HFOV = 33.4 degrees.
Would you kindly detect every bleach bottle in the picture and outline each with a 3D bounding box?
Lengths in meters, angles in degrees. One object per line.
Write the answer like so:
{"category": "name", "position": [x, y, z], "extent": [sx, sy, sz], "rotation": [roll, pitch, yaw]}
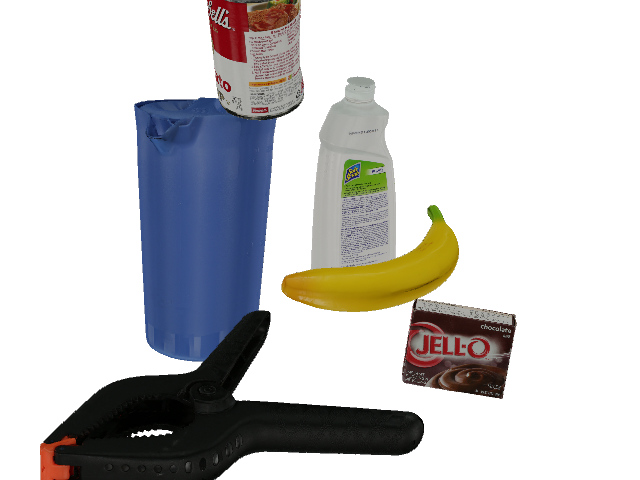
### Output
{"category": "bleach bottle", "position": [0.043, -0.056, 1.169], "extent": [0.102, 0.251, 0.068], "rotation": [-13, 31, -28]}

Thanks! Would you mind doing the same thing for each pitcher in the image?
{"category": "pitcher", "position": [-0.106, -0.016, 1.030], "extent": [0.149, 0.243, 0.145], "rotation": [-2, 14, -19]}

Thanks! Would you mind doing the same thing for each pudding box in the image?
{"category": "pudding box", "position": [0.150, 0.117, 1.160], "extent": [0.113, 0.090, 0.039], "rotation": [8, 23, 5]}

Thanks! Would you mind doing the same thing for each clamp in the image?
{"category": "clamp", "position": [-0.068, 0.097, 0.624], "extent": [0.209, 0.036, 0.165], "rotation": [-9, 26, -31]}

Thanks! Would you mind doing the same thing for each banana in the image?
{"category": "banana", "position": [0.057, 0.025, 0.880], "extent": [0.070, 0.037, 0.197], "rotation": [33, 38, 32]}

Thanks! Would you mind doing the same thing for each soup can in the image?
{"category": "soup can", "position": [-0.046, -0.148, 0.778], "extent": [0.068, 0.102, 0.068], "rotation": [-1, 42, 1]}
